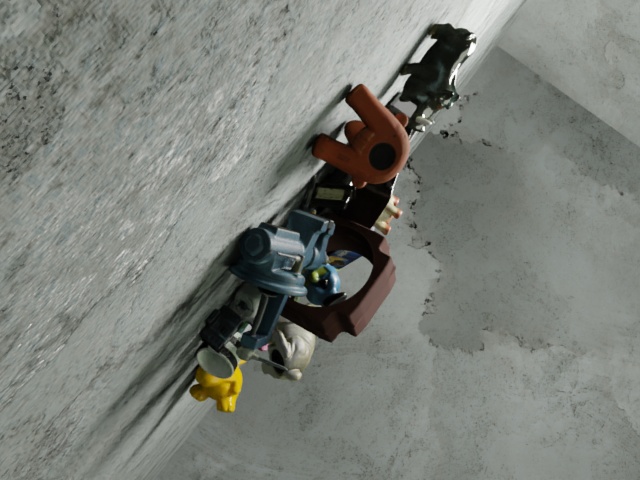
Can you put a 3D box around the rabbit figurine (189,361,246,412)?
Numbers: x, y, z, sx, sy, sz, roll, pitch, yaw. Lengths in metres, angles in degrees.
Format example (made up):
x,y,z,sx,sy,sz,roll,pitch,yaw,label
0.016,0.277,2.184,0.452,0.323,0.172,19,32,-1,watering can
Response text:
x,y,z,sx,sy,sz,roll,pitch,yaw,label
-0.239,0.325,1.297,0.162,0.122,0.173,-53,157,-17,rabbit figurine

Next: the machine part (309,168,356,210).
x,y,z,sx,sy,sz,roll,pitch,yaw,label
0.035,-0.105,0.915,0.039,0.084,0.139,58,43,-42,machine part

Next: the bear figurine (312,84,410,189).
x,y,z,sx,sy,sz,roll,pitch,yaw,label
0.066,-0.151,0.791,0.120,0.132,0.196,-52,-167,15,bear figurine

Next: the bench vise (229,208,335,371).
x,y,z,sx,sy,sz,roll,pitch,yaw,label
-0.066,0.067,0.823,0.223,0.129,0.240,7,103,-76,bench vise

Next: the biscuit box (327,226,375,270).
x,y,z,sx,sy,sz,roll,pitch,yaw,label
0.054,0.013,1.204,0.202,0.059,0.063,140,-34,-68,biscuit box

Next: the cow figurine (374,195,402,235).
x,y,z,sx,sy,sz,roll,pitch,yaw,label
0.123,-0.100,1.288,0.085,0.127,0.195,-53,-168,22,cow figurine

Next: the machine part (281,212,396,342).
x,y,z,sx,sy,sz,roll,pitch,yaw,label
0.016,0.063,0.947,0.201,0.201,0.087,-52,148,-22,machine part

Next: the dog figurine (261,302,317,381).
x,y,z,sx,sy,sz,roll,pitch,yaw,label
-0.026,0.200,1.104,0.190,0.172,0.121,-7,147,-34,dog figurine

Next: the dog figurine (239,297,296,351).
x,y,z,sx,sy,sz,roll,pitch,yaw,label
-0.108,0.145,1.226,0.191,0.108,0.219,-45,169,-46,dog figurine

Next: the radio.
x,y,z,sx,sy,sz,roll,pitch,yaw,label
0.108,-0.137,1.032,0.131,0.073,0.229,120,-9,-55,radio

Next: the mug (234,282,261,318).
x,y,z,sx,sy,sz,roll,pitch,yaw,label
-0.108,0.095,1.021,0.107,0.081,0.109,-36,157,-50,mug

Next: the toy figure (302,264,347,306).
x,y,z,sx,sy,sz,roll,pitch,yaw,label
-0.020,0.067,1.063,0.089,0.180,0.082,-13,141,-33,toy figure

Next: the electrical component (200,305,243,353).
x,y,z,sx,sy,sz,roll,pitch,yaw,label
-0.181,0.160,0.988,0.075,0.048,0.119,-51,177,-24,electrical component

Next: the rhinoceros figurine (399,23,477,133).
x,y,z,sx,sy,sz,roll,pitch,yaw,label
0.203,-0.286,0.953,0.190,0.112,0.073,-62,175,18,rhinoceros figurine

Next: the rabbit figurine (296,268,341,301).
x,y,z,sx,sy,sz,roll,pitch,yaw,label
-0.056,0.083,1.403,0.159,0.121,0.170,-47,160,27,rabbit figurine

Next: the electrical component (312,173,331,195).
x,y,z,sx,sy,sz,roll,pitch,yaw,label
0.011,-0.099,1.027,0.063,0.021,0.094,-52,175,3,electrical component

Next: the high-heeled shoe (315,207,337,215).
x,y,z,sx,sy,sz,roll,pitch,yaw,label
-0.002,-0.003,1.135,0.145,0.086,0.248,-158,-91,-77,high-heeled shoe
